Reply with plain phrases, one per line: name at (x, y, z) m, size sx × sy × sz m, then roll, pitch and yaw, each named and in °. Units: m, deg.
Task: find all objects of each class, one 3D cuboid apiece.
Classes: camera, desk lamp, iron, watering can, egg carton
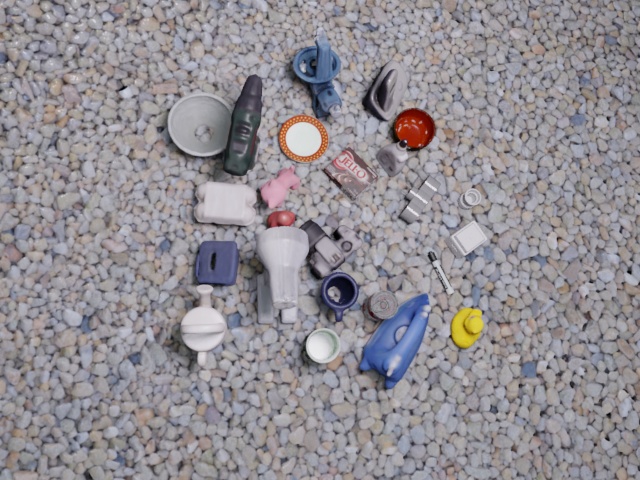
camera at (0.013, 0.005, 1.405) m, size 0.143 × 0.100 × 0.137 m, roll -42°, pitch 88°, yaw -13°
desk lamp at (-0.087, 0.086, 1.317) m, size 0.118 × 0.213 × 0.203 m, roll -1°, pitch 80°, yaw -8°
iron at (0.207, 0.226, 1.371) m, size 0.118 × 0.141 × 0.258 m, roll 35°, pitch 77°, yaw -1°
watering can at (-0.263, 0.191, 1.281) m, size 0.101 × 0.194 × 0.173 m, roll -20°, pitch 83°, yaw -11°
egg carton at (-0.231, -0.089, 1.402) m, size 0.150 × 0.069 × 0.107 m, roll 3°, pitch 79°, yaw -8°

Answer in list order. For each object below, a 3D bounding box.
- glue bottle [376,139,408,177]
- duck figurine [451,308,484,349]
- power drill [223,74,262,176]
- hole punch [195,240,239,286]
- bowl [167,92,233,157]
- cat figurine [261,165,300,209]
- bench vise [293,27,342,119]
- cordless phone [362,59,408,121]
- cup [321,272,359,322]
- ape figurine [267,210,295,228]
glue bottle at (0.191, -0.217, 1.436) m, size 0.037 × 0.173 × 0.078 m, roll -34°, pitch 86°, yaw -13°
duck figurine at (0.375, 0.218, 1.426) m, size 0.077 × 0.086 × 0.105 m, roll 20°, pitch 77°, yaw -4°
power drill at (-0.181, -0.252, 1.369) m, size 0.075 × 0.208 × 0.230 m, roll 11°, pitch 78°, yaw -6°
hole punch at (-0.245, 0.057, 1.362) m, size 0.101 × 0.091 × 0.109 m, roll 5°, pitch 79°, yaw -7°
bowl at (-0.290, -0.277, 1.426) m, size 0.167 × 0.074 × 0.167 m, roll 2°, pitch 79°, yaw -8°
cat figurine at (-0.101, -0.131, 1.404) m, size 0.067 × 0.117 × 0.128 m, roll 38°, pitch 77°, yaw 0°
bench vise at (0.018, -0.418, 1.423) m, size 0.121 × 0.219 × 0.207 m, roll -39°, pitch 87°, yaw -13°
cordless phone at (0.184, -0.404, 1.463) m, size 0.094 × 0.185 × 0.148 m, roll 25°, pitch 77°, yaw -3°
cup at (0.042, 0.141, 1.386) m, size 0.092 × 0.095 × 0.118 m, roll 3°, pitch 79°, yaw -8°
ape figurine at (-0.092, -0.043, 1.403) m, size 0.078 × 0.092 × 0.076 m, roll -39°, pitch 87°, yaw -13°
